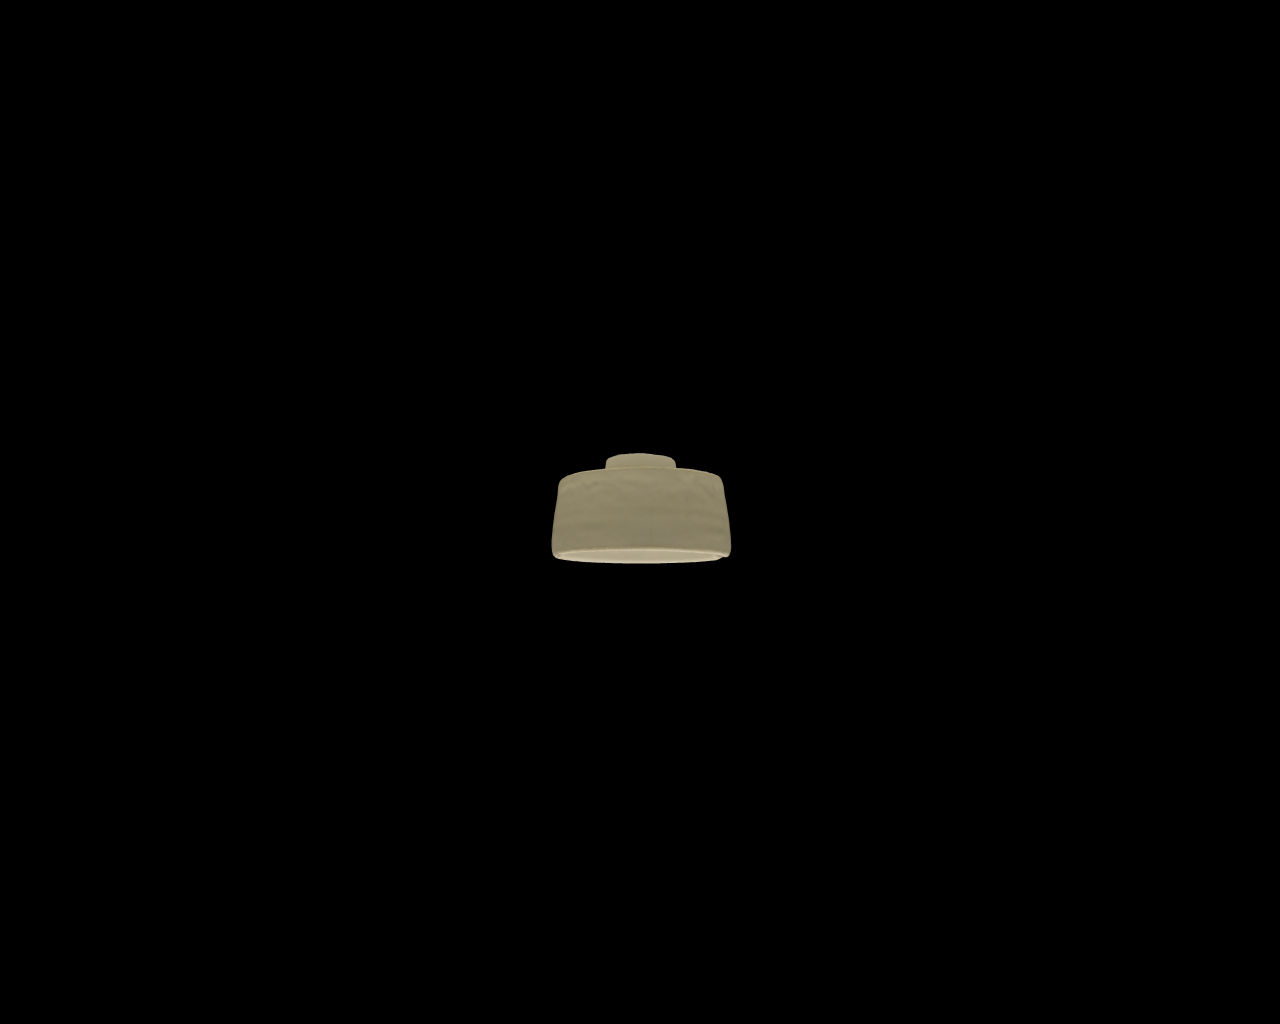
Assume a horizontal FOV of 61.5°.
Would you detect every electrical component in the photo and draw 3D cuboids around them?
[{"bbox_3d":[0.001,-0.003,0.650,0.108,0.060,0.108,0,-7,0],"label":"electrical component"}]
